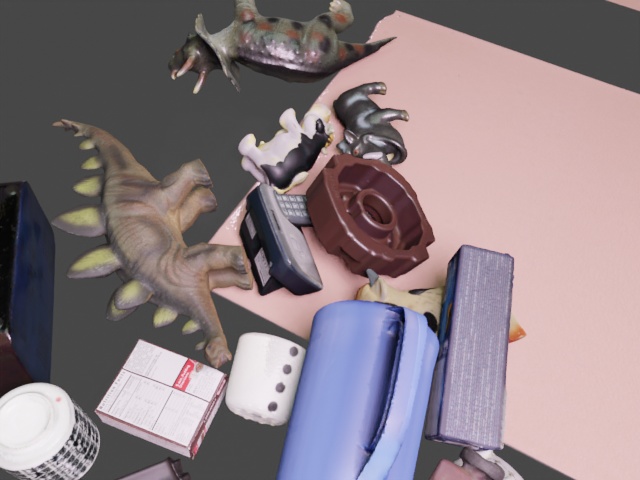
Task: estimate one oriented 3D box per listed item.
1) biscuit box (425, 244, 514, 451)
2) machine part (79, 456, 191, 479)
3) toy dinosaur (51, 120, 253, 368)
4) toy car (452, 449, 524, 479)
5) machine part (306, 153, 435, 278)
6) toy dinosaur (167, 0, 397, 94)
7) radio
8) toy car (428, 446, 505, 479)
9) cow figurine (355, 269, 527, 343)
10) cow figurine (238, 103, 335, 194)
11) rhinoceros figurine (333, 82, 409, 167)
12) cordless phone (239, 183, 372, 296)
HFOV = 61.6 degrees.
[{"bbox_3d":[0.156,0.107,0.554,0.063,0.059,0.202,13,67,1],"label":"biscuit box"},{"bbox_3d":[-0.193,0.254,0.516,0.139,0.039,0.084,-19,53,-16],"label":"machine part"},{"bbox_3d":[-0.224,-0.026,0.678,0.198,0.105,0.472,-23,54,-16],"label":"toy dinosaur"},{"bbox_3d":[0.109,0.272,0.502,0.202,0.056,0.074,-25,35,-22],"label":"toy car"},{"bbox_3d":[0.064,-0.030,0.692,0.179,0.056,0.179,23,44,-24],"label":"machine part"},{"bbox_3d":[-0.055,-0.321,0.903,0.405,0.131,0.192,4,66,-7],"label":"toy dinosaur"},{"bbox_3d":[-0.348,0.052,0.591,0.073,0.131,0.230,-9,56,-14],"label":"radio"},{"bbox_3d":[0.166,0.259,0.457,0.202,0.053,0.089,42,76,-16],"label":"toy car"},{"bbox_3d":[0.124,0.090,0.633,0.195,0.085,0.127,-12,62,-10],"label":"cow figurine"},{"bbox_3d":[-0.030,-0.138,0.794,0.167,0.068,0.098,-38,71,-23],"label":"cow figurine"},{"bbox_3d":[0.076,-0.163,0.818,0.112,0.073,0.190,-10,55,-13],"label":"rhinoceros figurine"},{"bbox_3d":[-0.001,-0.002,0.700,0.184,0.088,0.147,-4,52,-29],"label":"cordless phone"}]
